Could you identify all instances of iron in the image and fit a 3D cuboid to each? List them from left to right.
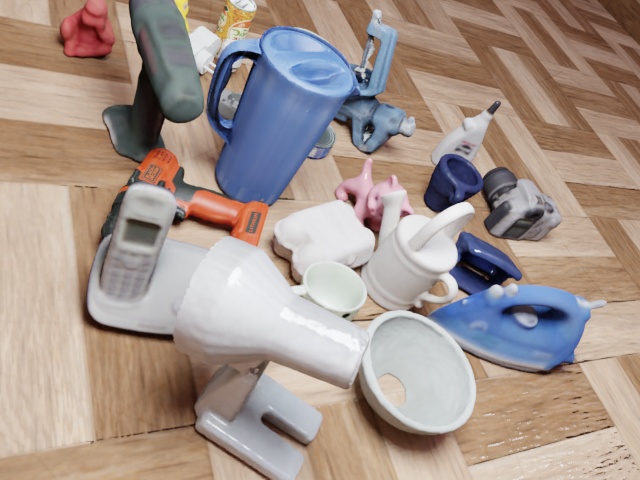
[{"bbox_3d":[0.302,0.111,0.869,0.259,0.141,0.118,13,47,-23],"label":"iron"}]

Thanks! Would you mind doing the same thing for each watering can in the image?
[{"bbox_3d":[0.140,0.007,0.818,0.173,0.194,0.101,41,43,6],"label":"watering can"}]

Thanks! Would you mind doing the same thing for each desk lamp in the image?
[{"bbox_3d":[-0.055,0.120,0.578,0.203,0.213,0.118,34,43,-2],"label":"desk lamp"}]

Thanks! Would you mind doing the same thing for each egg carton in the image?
[{"bbox_3d":[0.008,0.003,0.828,0.151,0.069,0.107,-21,66,-42],"label":"egg carton"}]

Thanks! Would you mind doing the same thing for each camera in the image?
[{"bbox_3d":[0.388,-0.080,1.124,0.144,0.100,0.136,5,51,-29],"label":"camera"}]

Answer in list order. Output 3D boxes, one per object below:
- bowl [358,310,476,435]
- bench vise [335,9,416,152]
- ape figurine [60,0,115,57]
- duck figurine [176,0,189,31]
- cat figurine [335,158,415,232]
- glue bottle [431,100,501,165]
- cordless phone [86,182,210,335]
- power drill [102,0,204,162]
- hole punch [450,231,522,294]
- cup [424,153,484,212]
[{"bbox_3d":[0.111,0.179,0.736,0.168,0.074,0.167,18,46,-19],"label":"bowl"},{"bbox_3d":[0.100,-0.284,1.029,0.207,0.219,0.121,28,43,-8],"label":"bench vise"},{"bbox_3d":[-0.348,-0.327,0.872,0.078,0.092,0.076,26,43,-10],"label":"ape figurine"},{"bbox_3d":[-0.259,-0.399,0.997,0.078,0.086,0.104,-1,54,-33],"label":"duck figurine"},{"bbox_3d":[0.093,-0.072,0.913,0.067,0.117,0.127,-3,55,-35],"label":"cat figurine"},{"bbox_3d":[0.294,-0.206,1.121,0.078,0.173,0.037,12,48,-24],"label":"glue bottle"},{"bbox_3d":[-0.163,0.021,0.617,0.148,0.185,0.094,10,48,-25],"label":"cordless phone"},{"bbox_3d":[-0.230,-0.221,0.769,0.076,0.208,0.229,-9,59,-38],"label":"power drill"},{"bbox_3d":[0.273,0.032,0.957,0.109,0.091,0.101,29,43,-8],"label":"hole punch"},{"bbox_3d":[0.231,-0.086,1.031,0.092,0.095,0.118,26,43,-10],"label":"cup"}]
